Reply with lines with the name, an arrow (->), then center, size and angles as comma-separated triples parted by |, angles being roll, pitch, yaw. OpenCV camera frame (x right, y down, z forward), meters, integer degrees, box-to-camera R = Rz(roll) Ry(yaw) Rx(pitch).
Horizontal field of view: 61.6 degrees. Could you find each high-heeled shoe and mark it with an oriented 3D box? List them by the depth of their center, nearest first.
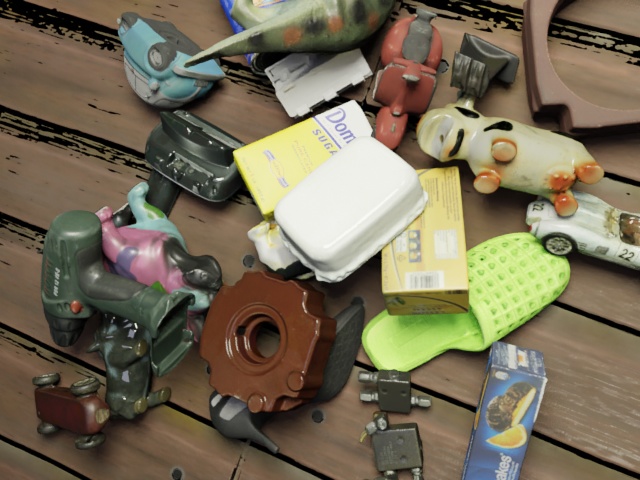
high-heeled shoe -> -0.048, 0.170, 0.734 | 0.145, 0.086, 0.248 | 27, 77, 42

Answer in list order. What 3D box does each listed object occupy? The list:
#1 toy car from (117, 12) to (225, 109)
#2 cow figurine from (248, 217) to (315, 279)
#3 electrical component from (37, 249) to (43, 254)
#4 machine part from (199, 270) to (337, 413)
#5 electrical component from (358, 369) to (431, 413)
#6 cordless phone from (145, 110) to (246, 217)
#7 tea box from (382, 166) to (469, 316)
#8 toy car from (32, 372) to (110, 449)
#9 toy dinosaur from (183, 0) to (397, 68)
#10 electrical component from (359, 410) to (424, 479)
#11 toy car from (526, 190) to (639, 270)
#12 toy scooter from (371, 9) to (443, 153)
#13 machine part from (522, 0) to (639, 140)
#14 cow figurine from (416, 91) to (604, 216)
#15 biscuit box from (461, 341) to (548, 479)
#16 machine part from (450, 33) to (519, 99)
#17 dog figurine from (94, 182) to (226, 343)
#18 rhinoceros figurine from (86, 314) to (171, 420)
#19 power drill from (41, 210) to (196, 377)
toy car -> -0.221, -0.239, 0.749 | 0.162, 0.109, 0.103 | 39, 116, 19
cow figurine -> -0.001, -0.002, 0.707 | 0.167, 0.068, 0.098 | -17, 101, 16
electrical component -> -0.368, 0.059, 0.806 | 0.075, 0.047, 0.119 | -21, 85, 13
machine part -> -0.068, 0.123, 0.667 | 0.180, 0.056, 0.179 | -7, 74, 24
electrical component -> 0.096, 0.193, 0.692 | 0.094, 0.021, 0.063 | 3, 123, 13
cordless phone -> -0.190, -0.077, 0.760 | 0.147, 0.089, 0.184 | 31, 108, 11
tea box -> 0.124, 0.000, 0.643 | 0.098, 0.068, 0.169 | -2, 57, 14
toy car -> -0.363, 0.241, 0.778 | 0.202, 0.053, 0.089 | -9, 90, 43
toy dinosaur -> 0.031, -0.298, 0.623 | 0.192, 0.131, 0.405 | 32, 80, -3
electrical component -> 0.093, 0.274, 0.696 | 0.078, 0.045, 0.102 | -4, 88, 15
toy car -> 0.341, -0.007, 0.619 | 0.202, 0.056, 0.073 | 18, 52, 12
toy scooter -> 0.105, -0.201, 0.635 | 0.075, 0.135, 0.184 | 15, 77, 1
machine part -> 0.345, -0.224, 0.620 | 0.201, 0.087, 0.201 | -6, 87, 13
cow figurine -> 0.207, -0.109, 0.620 | 0.195, 0.127, 0.085 | 15, 127, 0
biscuit box -> 0.212, 0.224, 0.632 | 0.059, 0.063, 0.202 | 11, 110, 14
machine part -> 0.193, -0.210, 0.638 | 0.084, 0.139, 0.039 | 38, 132, 8
dog figurine -> -0.227, 0.047, 0.742 | 0.191, 0.108, 0.219 | -36, 97, 37
rhinoceros figurine -> -0.279, 0.162, 0.777 | 0.112, 0.073, 0.190 | -6, 90, 24
power drill -> -0.259, 0.086, 0.674 | 0.207, 0.086, 0.231 | 27, 126, 19
